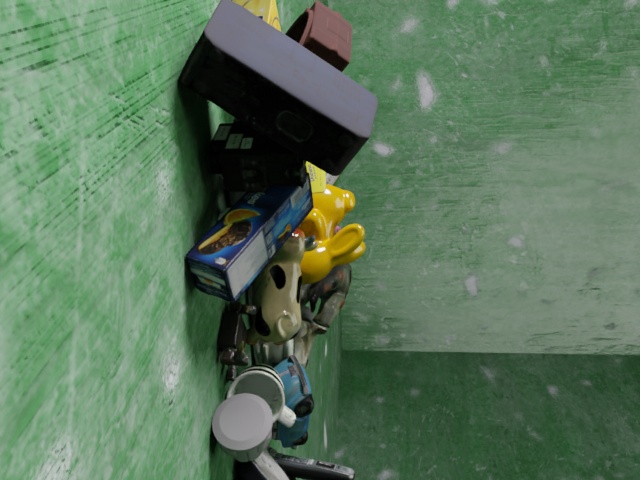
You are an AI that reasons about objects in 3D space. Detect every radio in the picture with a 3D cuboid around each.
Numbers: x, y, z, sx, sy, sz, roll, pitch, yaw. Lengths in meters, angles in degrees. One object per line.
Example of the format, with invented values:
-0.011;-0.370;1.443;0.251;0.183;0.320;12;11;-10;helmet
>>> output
-0.043;-0.181;0.647;0.073;0.229;0.131;-50;-161;37;radio

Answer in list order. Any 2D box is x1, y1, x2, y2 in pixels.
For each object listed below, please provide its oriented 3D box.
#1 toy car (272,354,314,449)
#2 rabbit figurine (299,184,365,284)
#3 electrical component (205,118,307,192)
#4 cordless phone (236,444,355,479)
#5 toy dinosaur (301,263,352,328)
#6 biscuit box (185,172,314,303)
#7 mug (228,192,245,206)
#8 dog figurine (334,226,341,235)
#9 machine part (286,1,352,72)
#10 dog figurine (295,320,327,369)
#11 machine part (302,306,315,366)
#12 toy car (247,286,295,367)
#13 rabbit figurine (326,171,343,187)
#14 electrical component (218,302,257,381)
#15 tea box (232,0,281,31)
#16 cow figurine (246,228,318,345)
-0.073;0.279;0.910;0.109;0.103;0.161;-118;-149;-54;toy car
-0.002;-0.003;0.931;0.121;0.162;0.173;81;19;-67;rabbit figurine
-0.079;-0.117;0.708;0.115;0.134;0.058;-79;168;-51;electrical component
-0.036;0.387;0.876;0.146;0.184;0.088;66;28;-77;cordless phone
0.012;0.084;1.157;0.405;0.131;0.192;147;-34;-78;toy dinosaur
-0.082;-0.016;0.684;0.203;0.063;0.059;-53;149;-39;biscuit box
-0.087;-0.066;0.812;0.081;0.110;0.107;-68;169;-51;mug
-0.048;-0.095;1.159;0.192;0.108;0.219;-17;-88;60;dog figurine
-0.035;-0.295;0.939;0.201;0.087;0.201;-44;-151;40;machine part
-0.072;0.246;1.070;0.172;0.121;0.190;80;28;-81;dog figurine
-0.054;0.223;1.231;0.243;0.079;0.079;-75;163;-66;machine part
-0.084;0.141;0.943;0.056;0.074;0.201;-78;167;-68;toy car
-0.041;-0.175;1.019;0.121;0.170;0.159;28;90;-47;rabbit figurine
-0.117;0.139;0.769;0.078;0.045;0.102;81;10;-46;electrical component
-0.102;-0.290;0.824;0.098;0.068;0.170;79;12;-59;tea box
-0.062;0.060;0.829;0.127;0.085;0.195;-29;-125;57;cow figurine
